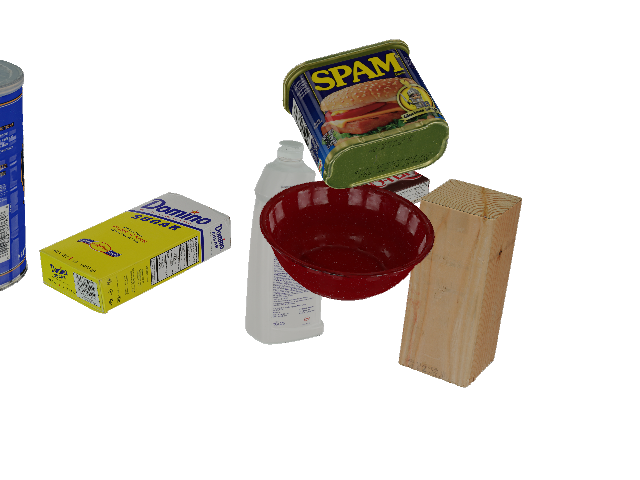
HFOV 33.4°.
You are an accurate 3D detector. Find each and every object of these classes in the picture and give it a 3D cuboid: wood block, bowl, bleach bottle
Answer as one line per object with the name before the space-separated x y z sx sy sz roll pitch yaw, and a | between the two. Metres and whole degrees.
wood block | 0.158 0.048 1.212 0.090 0.206 0.090 18 25 26
bowl | 0.022 0.007 0.988 0.162 0.055 0.162 4 33 -3
bleach bottle | -0.038 0.000 1.327 0.102 0.251 0.068 -8 23 -33

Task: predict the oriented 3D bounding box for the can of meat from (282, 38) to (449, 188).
can of meat | 0.034 -0.091 0.785 0.102 0.084 0.057 -16 -31 -14

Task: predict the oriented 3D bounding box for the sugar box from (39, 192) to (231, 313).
sugar box | -0.183 0.008 1.078 0.093 0.048 0.175 22 38 33

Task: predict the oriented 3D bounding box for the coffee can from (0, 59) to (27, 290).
coffee can | -0.249 -0.045 0.711 0.103 0.140 0.103 4 22 -2

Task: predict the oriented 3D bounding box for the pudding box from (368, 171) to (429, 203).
pudding box | 0.092 -0.079 1.593 0.113 0.039 0.090 -22 35 -30
